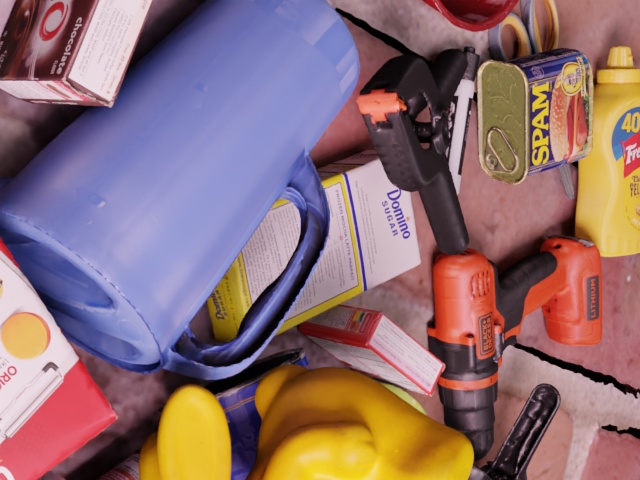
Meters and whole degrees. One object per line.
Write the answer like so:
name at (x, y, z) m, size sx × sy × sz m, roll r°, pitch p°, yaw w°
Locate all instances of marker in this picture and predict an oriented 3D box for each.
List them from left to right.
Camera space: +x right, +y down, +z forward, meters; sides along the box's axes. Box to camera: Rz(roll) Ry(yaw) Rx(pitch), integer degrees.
marker at (0.113, -0.098, 0.873) m, size 0.020 × 0.020 × 0.121 m, roll 10°, pitch 89°, yaw -42°

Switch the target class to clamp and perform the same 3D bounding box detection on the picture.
clamp at (0.075, -0.068, 0.770) m, size 0.209 × 0.036 × 0.164 m, roll -5°, pitch 92°, yaw -69°
clamp at (0.154, 0.196, 0.892) m, size 0.120 × 0.039 × 0.171 m, roll -34°, pitch 147°, yaw -23°

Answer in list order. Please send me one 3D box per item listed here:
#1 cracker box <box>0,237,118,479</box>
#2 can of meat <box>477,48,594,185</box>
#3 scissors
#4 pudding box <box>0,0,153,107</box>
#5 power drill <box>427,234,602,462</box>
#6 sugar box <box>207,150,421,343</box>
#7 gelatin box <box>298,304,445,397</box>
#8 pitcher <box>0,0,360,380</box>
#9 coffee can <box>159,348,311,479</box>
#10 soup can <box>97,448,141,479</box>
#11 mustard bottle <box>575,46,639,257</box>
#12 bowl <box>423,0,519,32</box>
cracker box at (-0.227, 0.046, 0.505) m, size 0.164 × 0.072 × 0.213 m, roll -35°, pitch 96°, yaw -33°
can of meat at (0.182, -0.106, 0.895) m, size 0.083 × 0.058 × 0.102 m, roll -18°, pitch 114°, yaw -31°
scissors at (0.188, -0.123, 0.940) m, size 0.096 × 0.016 × 0.202 m, roll -18°, pitch 107°, yaw -38°
pudding box at (-0.134, -0.132, 0.597) m, size 0.039 × 0.090 × 0.113 m, roll 25°, pitch 79°, yaw -42°
power drill at (0.171, 0.081, 0.923) m, size 0.187 × 0.057 × 0.184 m, roll -18°, pitch 111°, yaw -40°
sugar box at (-0.005, 0.001, 0.762) m, size 0.175 × 0.048 × 0.093 m, roll -23°, pitch 110°, yaw -41°
gelatin box at (0.039, 0.079, 0.792) m, size 0.089 × 0.073 × 0.030 m, roll 39°, pitch 69°, yaw -38°
pitcher at (-0.071, -0.043, 0.637) m, size 0.242 × 0.145 × 0.149 m, roll -53°, pitch 132°, yaw -27°
coffee can at (-0.031, 0.154, 0.692) m, size 0.102 × 0.103 × 0.140 m, roll -23°, pitch 91°, yaw -38°
soup can at (-0.131, 0.184, 0.656) m, size 0.102 × 0.069 × 0.068 m, roll -34°, pitch 117°, yaw -33°
mustard bottle at (0.278, -0.084, 0.998) m, size 0.096 × 0.058 × 0.191 m, roll -8°, pitch 100°, yaw -42°
bowl at (0.100, -0.241, 0.812) m, size 0.161 × 0.055 × 0.162 m, roll -13°, pitch 107°, yaw -47°
